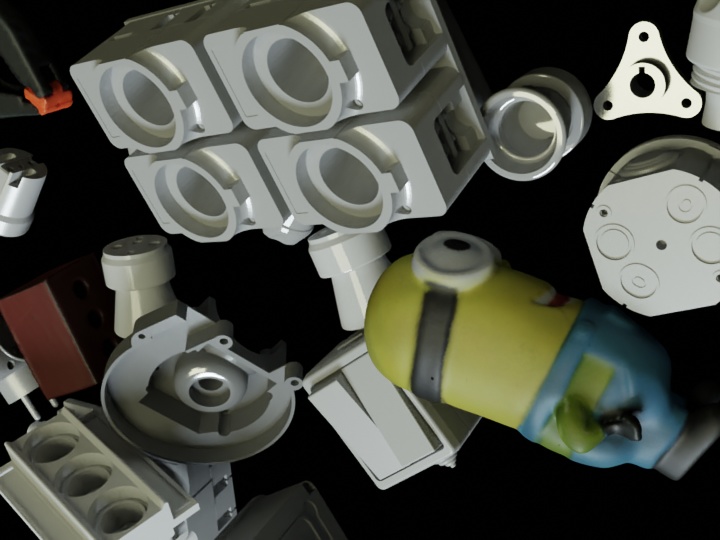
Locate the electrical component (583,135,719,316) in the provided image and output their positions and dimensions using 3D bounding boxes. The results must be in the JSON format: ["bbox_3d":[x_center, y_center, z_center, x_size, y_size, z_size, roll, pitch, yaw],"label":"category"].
[{"bbox_3d":[0.149,-0.020,0.513,0.080,0.051,0.080,11,116,23],"label":"electrical component"}]

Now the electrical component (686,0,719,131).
[{"bbox_3d":[0.166,-0.093,0.477,0.043,0.043,0.062,15,119,22],"label":"electrical component"}]

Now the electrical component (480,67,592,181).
[{"bbox_3d":[0.085,-0.072,0.521,0.045,0.055,0.045,11,116,23],"label":"electrical component"}]

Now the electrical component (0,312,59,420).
[{"bbox_3d":[-0.234,0.065,0.734,0.044,0.077,0.079,-28,97,33],"label":"electrical component"}]

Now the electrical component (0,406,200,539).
[{"bbox_3d":[-0.162,0.145,0.659,0.121,0.079,0.063,29,141,41],"label":"electrical component"}]

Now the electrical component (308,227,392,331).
[{"bbox_3d":[0.000,0.000,0.603,0.045,0.045,0.055,-17,102,32],"label":"electrical component"}]

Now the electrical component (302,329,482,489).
[{"bbox_3d":[0.022,0.079,0.616,0.062,0.061,0.096,-35,93,34],"label":"electrical component"}]

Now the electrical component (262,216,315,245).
[{"bbox_3d":[-0.033,-0.046,0.607,0.035,0.035,0.061,38,121,8],"label":"electrical component"}]

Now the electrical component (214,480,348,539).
[{"bbox_3d":[-0.058,0.196,0.678,0.057,0.113,0.078,-27,97,31],"label":"electrical component"}]

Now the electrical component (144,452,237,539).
[{"bbox_3d":[-0.122,0.148,0.725,0.050,0.056,0.089,6,114,25],"label":"electrical component"}]

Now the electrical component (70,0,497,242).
[{"bbox_3d":[-0.044,-0.075,0.517,0.186,0.060,0.105,-2,126,39],"label":"electrical component"}]

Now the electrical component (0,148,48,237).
[{"bbox_3d":[-0.229,-0.051,0.705,0.040,0.040,0.046,36,117,9],"label":"electrical component"}]

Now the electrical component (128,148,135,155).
[{"bbox_3d":[-0.122,-0.106,0.622,0.079,0.043,0.077,24,120,17],"label":"electrical component"}]

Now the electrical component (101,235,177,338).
[{"bbox_3d":[-0.137,0.010,0.679,0.045,0.045,0.055,4,112,26],"label":"electrical component"}]

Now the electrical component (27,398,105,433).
[{"bbox_3d":[-0.193,0.145,0.763,0.056,0.050,0.089,10,115,24],"label":"electrical component"}]

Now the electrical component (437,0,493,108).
[{"bbox_3d":[0.018,-0.103,0.550,0.079,0.043,0.077,-23,99,34],"label":"electrical component"}]
